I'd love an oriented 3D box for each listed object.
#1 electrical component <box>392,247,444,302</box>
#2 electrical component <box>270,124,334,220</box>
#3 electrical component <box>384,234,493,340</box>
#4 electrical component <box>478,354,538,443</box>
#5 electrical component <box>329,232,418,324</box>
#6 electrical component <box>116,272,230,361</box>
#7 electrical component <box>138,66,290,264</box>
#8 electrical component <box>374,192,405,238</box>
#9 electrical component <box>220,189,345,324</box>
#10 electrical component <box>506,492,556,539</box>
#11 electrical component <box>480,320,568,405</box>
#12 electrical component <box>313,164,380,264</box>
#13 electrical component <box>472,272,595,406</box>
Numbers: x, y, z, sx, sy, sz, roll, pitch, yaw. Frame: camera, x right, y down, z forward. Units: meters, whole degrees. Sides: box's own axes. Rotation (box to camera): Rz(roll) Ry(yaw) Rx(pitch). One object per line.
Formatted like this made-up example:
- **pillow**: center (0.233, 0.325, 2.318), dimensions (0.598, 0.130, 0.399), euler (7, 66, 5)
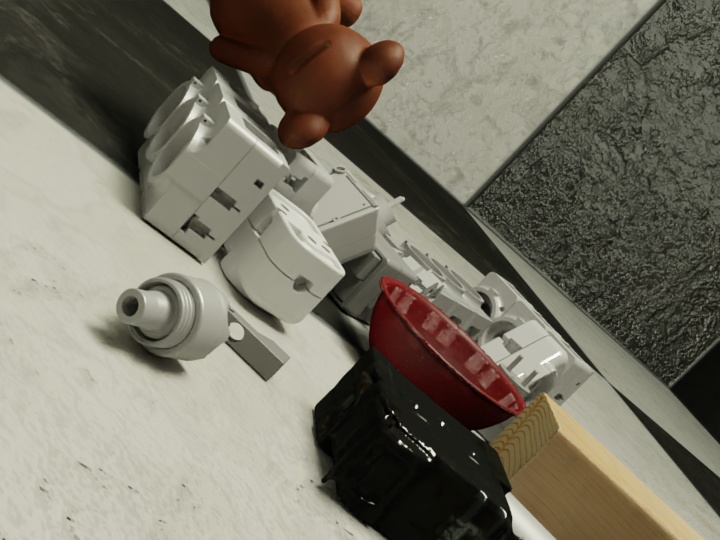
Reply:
- **electrical component**: center (0.032, 0.016, 1.010), dimensions (0.078, 0.058, 0.057), euler (-29, 65, -39)
- **electrical component**: center (-0.071, -0.056, 0.828), dimensions (0.056, 0.089, 0.050), euler (33, 14, -47)
- **electrical component**: center (0.070, 0.025, 1.123), dimensions (0.089, 0.061, 0.150), euler (49, 11, 31)
- **electrical component**: center (0.127, 0.109, 0.963), dimensions (0.138, 0.073, 0.052), euler (46, 10, 17)
- **electrical component**: center (0.000, 0.000, 0.954), dimensions (0.061, 0.061, 0.096), euler (30, 17, -53)
- **electrical component**: center (-0.096, 0.022, 0.537), dimensions (0.043, 0.043, 0.062), euler (48, 12, 25)
- **electrical component**: center (-0.113, -0.083, 0.774), dimensions (0.062, 0.089, 0.150), euler (39, 11, -25)
- **electrical component**: center (0.014, -0.059, 1.149), dimensions (0.052, 0.074, 0.138), euler (61, -2, -8)
- **electrical component**: center (-0.059, -0.008, 0.763), dimensions (0.054, 0.059, 0.095), euler (37, 12, -34)
- **electrical component**: center (0.104, 0.179, 0.665), dimensions (0.081, 0.043, 0.043), euler (45, 10, 10)
- **electrical component**: center (0.150, 0.099, 1.036), dimensions (0.059, 0.095, 0.053), euler (49, -29, 32)
- **electrical component**: center (-0.028, -0.039, 0.902), dimensions (0.061, 0.096, 0.061), euler (50, -29, 35)
- **electrical component**: center (0.167, 0.085, 1.176), dimensions (0.062, 0.089, 0.150), euler (30, 17, -53)
